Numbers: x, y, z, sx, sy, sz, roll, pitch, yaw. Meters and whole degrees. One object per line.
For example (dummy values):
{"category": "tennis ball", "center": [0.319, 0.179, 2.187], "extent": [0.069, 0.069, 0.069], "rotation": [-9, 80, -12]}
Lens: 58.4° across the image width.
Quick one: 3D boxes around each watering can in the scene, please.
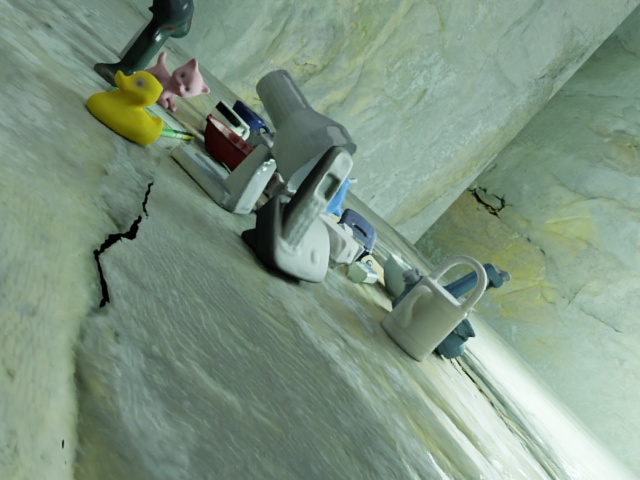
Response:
{"category": "watering can", "center": [0.210, 0.110, 1.005], "extent": [0.100, 0.194, 0.173], "rotation": [45, 9, 17]}

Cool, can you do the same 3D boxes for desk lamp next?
{"category": "desk lamp", "center": [-0.079, -0.138, 0.868], "extent": [0.203, 0.213, 0.118], "rotation": [44, 9, 13]}

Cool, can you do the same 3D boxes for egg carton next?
{"category": "egg carton", "center": [0.010, 0.004, 1.050], "extent": [0.107, 0.069, 0.151], "rotation": [44, 9, 13]}

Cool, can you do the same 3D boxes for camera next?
{"category": "camera", "center": [-0.110, -0.192, 1.372], "extent": [0.136, 0.100, 0.143], "rotation": [45, 9, 18]}

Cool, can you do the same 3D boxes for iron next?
{"category": "iron", "center": [-0.018, -0.179, 1.576], "extent": [0.259, 0.141, 0.118], "rotation": [37, 10, -32]}

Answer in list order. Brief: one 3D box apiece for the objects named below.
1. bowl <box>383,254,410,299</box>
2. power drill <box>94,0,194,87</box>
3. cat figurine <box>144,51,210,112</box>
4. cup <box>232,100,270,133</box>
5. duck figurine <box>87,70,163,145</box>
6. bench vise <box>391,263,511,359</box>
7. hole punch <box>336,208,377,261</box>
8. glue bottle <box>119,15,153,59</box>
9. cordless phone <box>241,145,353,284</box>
{"category": "bowl", "center": [0.206, 0.114, 1.367], "extent": [0.168, 0.074, 0.167], "rotation": [41, 9, -7]}
{"category": "power drill", "center": [-0.294, -0.356, 0.999], "extent": [0.076, 0.208, 0.229], "rotation": [40, 9, -14]}
{"category": "cat figurine", "center": [-0.294, -0.330, 1.171], "extent": [0.127, 0.117, 0.067], "rotation": [43, 9, 8]}
{"category": "cup", "center": [-0.197, -0.291, 1.489], "extent": [0.118, 0.095, 0.091], "rotation": [41, 9, -9]}
{"category": "duck figurine", "center": [-0.249, -0.186, 0.778], "extent": [0.105, 0.086, 0.077], "rotation": [32, 13, -49]}
{"category": "bench vise", "center": [0.267, 0.116, 1.142], "extent": [0.208, 0.219, 0.121], "rotation": [36, 10, -35]}
{"category": "hole punch", "center": [0.081, -0.008, 1.354], "extent": [0.109, 0.091, 0.101], "rotation": [40, 9, -14]}
{"category": "glue bottle", "center": [-0.376, -0.462, 1.270], "extent": [0.037, 0.173, 0.078], "rotation": [39, 9, -17]}
{"category": "cordless phone", "center": [-0.003, -0.034, 0.797], "extent": [0.094, 0.185, 0.148], "rotation": [47, 10, 30]}
